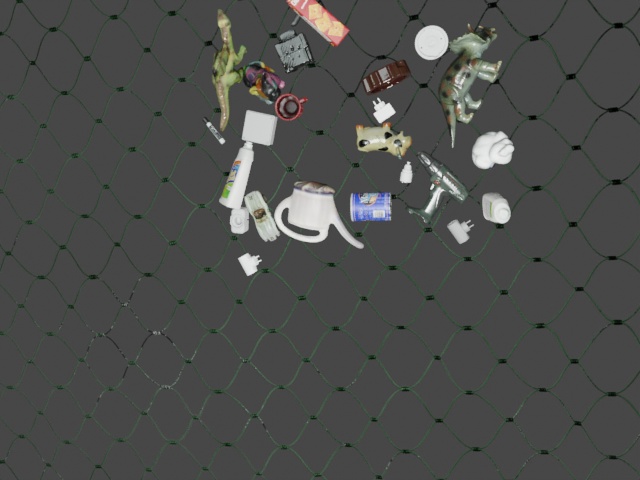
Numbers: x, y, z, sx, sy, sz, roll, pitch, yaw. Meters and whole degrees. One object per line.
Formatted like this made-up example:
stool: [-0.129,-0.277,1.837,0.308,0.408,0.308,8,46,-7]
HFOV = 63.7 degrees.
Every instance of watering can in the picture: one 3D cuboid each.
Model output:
watering can: [0.006,-0.095,1.879,0.348,0.105,0.222,12,101,9]

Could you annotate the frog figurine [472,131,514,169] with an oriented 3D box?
frog figurine: [0.574,-0.297,1.716,0.123,0.161,0.136,44,105,1]

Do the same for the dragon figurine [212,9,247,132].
dragon figurine: [-0.344,-0.584,1.797,0.122,0.244,0.407,6,99,4]
